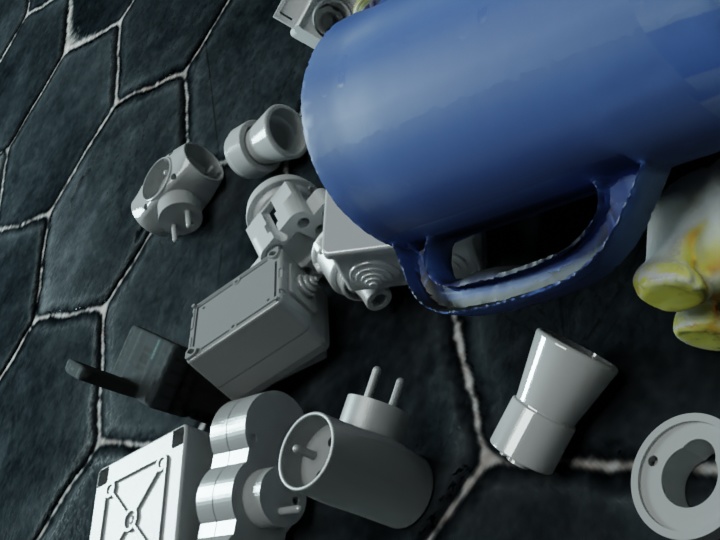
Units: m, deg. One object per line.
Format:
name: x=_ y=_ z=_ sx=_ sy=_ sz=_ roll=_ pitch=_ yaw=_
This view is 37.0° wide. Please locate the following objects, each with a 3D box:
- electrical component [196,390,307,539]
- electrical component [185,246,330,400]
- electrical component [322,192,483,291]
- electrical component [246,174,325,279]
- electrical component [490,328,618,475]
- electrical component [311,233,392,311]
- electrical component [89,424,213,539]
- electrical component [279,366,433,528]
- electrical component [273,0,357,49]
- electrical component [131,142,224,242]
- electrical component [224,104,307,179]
electrical component: x=-0.058 y=0.140 z=0.657 sx=0.074 sy=0.052 sz=0.138 roll=-20 pitch=52 yaw=43
electrical component: x=-0.060 y=0.036 z=0.716 sx=0.096 sy=0.061 sz=0.061 roll=-33 pitch=30 yaw=18
electrical component: x=0.028 y=-0.038 z=0.645 sx=0.100 sy=0.048 sz=0.099 roll=-7 pitch=56 yaw=15
electrical component: x=-0.047 y=-0.031 z=0.754 sx=0.078 sy=0.058 sz=0.057 roll=-49 pitch=40 yaw=16
electrical component: x=0.093 y=0.067 z=0.530 sx=0.044 sy=0.044 sz=0.065 roll=35 pitch=100 yaw=55
electrical component: x=0.000 y=0.000 z=0.687 sx=0.048 sy=0.048 sz=0.062 roll=-49 pitch=44 yaw=17
electrical component: x=-0.131 y=0.174 z=0.720 sx=0.109 sy=0.056 sz=0.108 roll=-30 pitch=46 yaw=36
electrical component: x=0.004 y=0.093 z=0.590 sx=0.044 sy=0.077 sz=0.079 roll=1 pitch=68 yaw=51
electrical component: x=-0.006 y=-0.226 z=0.826 sx=0.121 sy=0.079 sz=0.063 roll=-62 pitch=13 yaw=-1
electrical component: x=-0.155 y=-0.057 z=0.916 sx=0.077 sy=0.044 sz=0.079 roll=-42 pitch=40 yaw=25
electrical component: x=-0.074 y=-0.099 z=0.844 sx=0.055 sy=0.045 sz=0.045 roll=-22 pitch=51 yaw=42
